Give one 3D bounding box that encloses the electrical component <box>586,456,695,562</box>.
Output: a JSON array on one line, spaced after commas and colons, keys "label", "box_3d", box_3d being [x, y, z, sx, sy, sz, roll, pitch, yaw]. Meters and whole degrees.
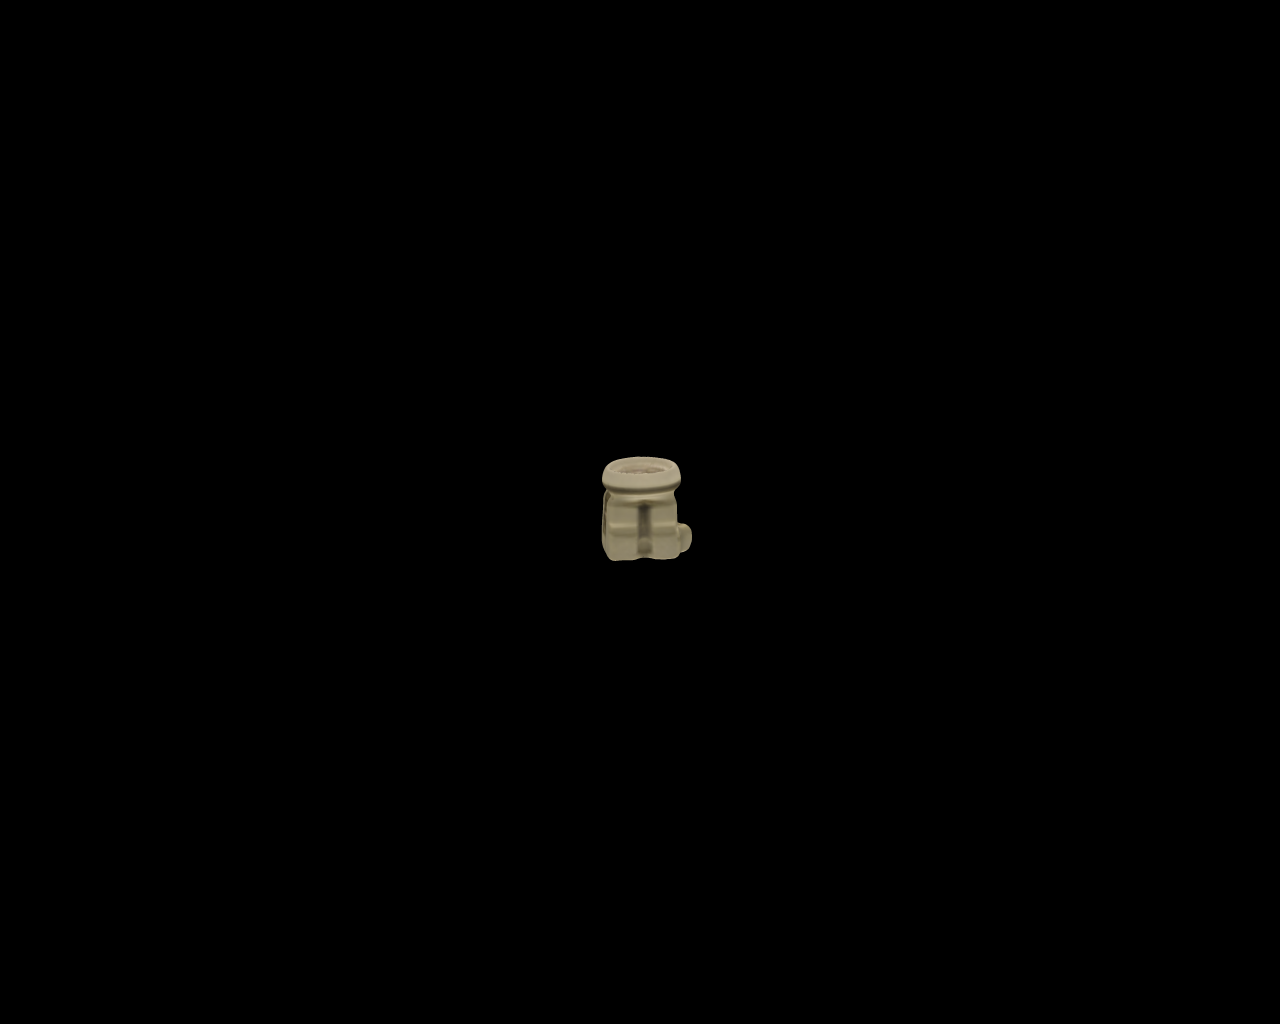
[{"label": "electrical component", "box_3d": [0.001, -0.003, 0.650, 0.066, 0.055, 0.048, -3, 16, -9]}]
